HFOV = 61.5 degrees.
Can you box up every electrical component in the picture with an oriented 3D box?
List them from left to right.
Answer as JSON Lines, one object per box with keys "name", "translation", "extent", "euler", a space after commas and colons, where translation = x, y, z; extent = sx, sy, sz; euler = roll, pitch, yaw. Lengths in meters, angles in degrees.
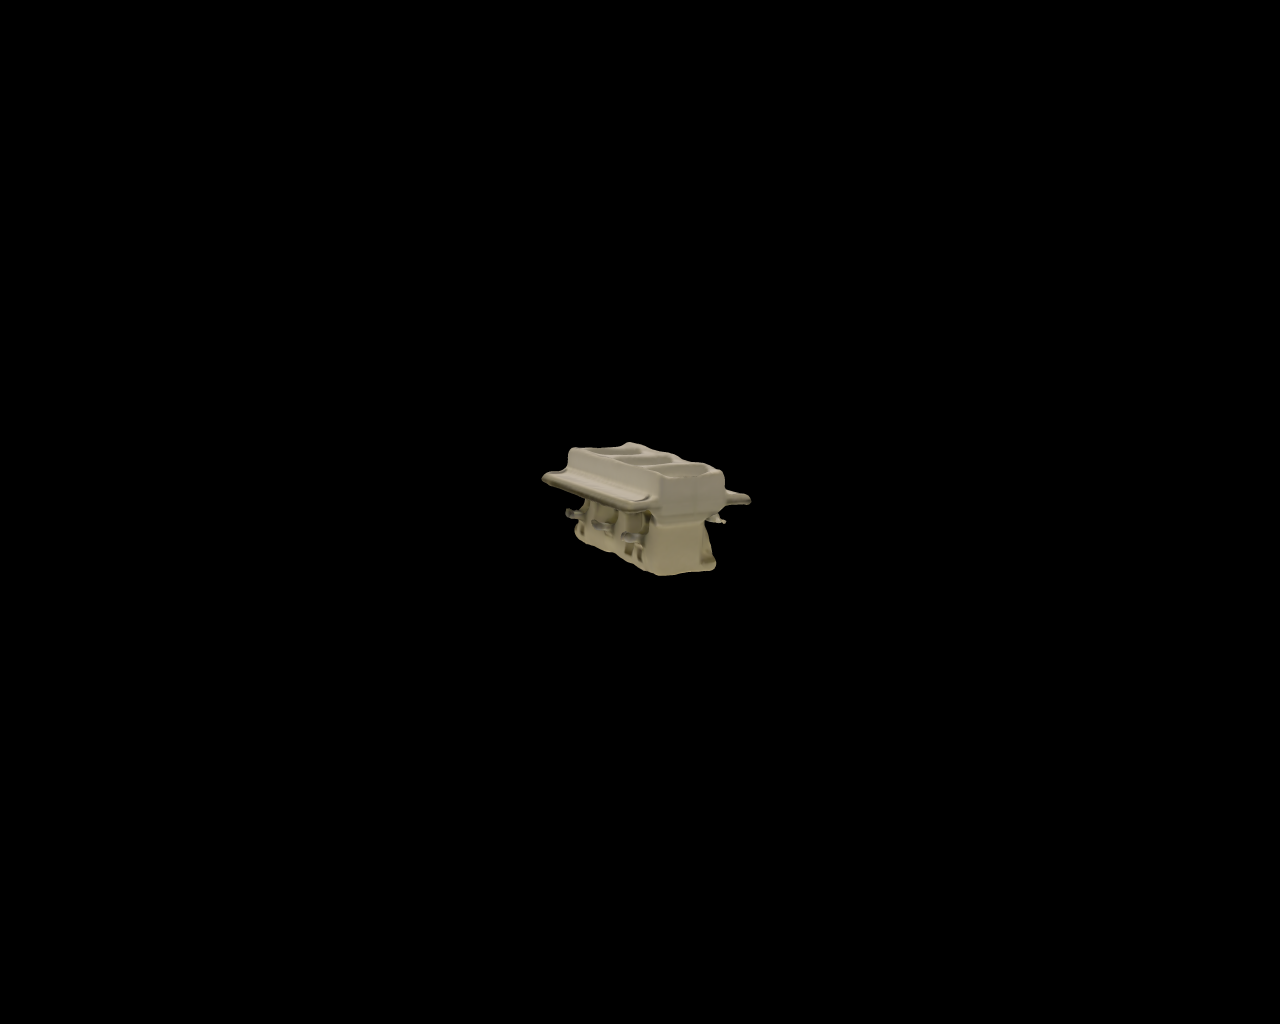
{"name": "electrical component", "translation": [0.001, -0.003, 0.650], "extent": [0.079, 0.063, 0.121], "euler": [-6, 13, -27]}
